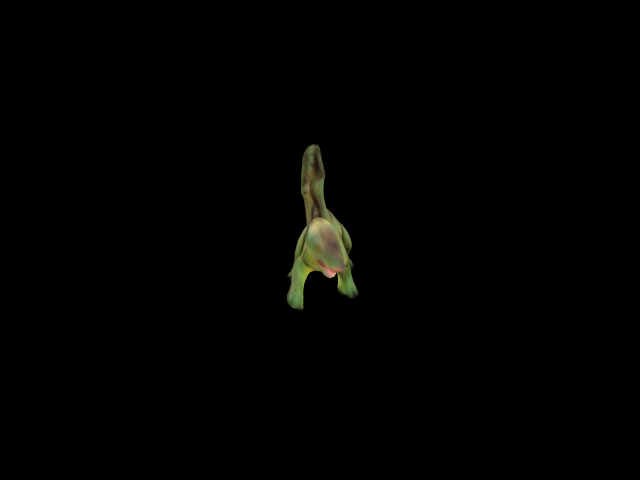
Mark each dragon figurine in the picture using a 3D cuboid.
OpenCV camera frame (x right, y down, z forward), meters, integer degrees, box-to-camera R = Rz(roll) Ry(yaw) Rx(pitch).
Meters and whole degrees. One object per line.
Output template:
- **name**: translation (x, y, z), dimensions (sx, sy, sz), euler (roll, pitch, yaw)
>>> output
- **dragon figurine**: translation (0.003, -0.043, 0.850), dimensions (0.122, 0.238, 0.419), euler (-2, 29, -3)
